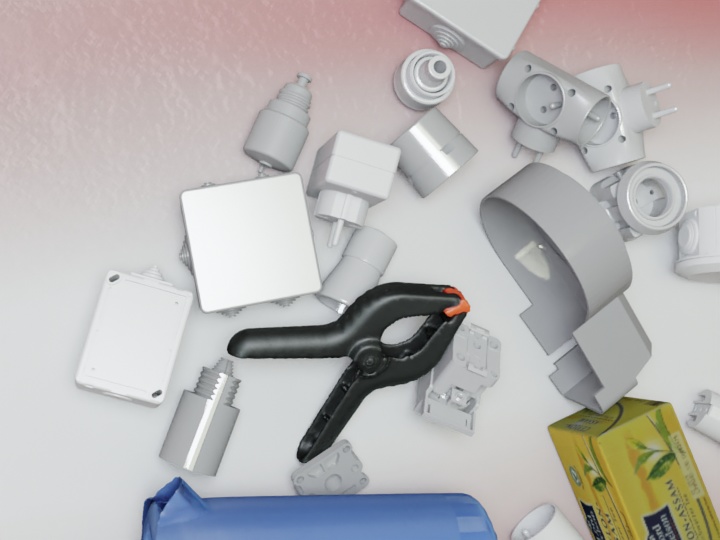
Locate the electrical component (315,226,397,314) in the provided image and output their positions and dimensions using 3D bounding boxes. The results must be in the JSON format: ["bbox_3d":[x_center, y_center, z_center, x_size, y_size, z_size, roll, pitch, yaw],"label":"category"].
[{"bbox_3d":[0.000,0.000,0.802,0.044,0.044,0.065,30,77,-9],"label":"electrical component"}]

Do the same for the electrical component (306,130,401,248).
[{"bbox_3d":[-0.011,-0.053,0.780,0.047,0.083,0.075,16,84,-11],"label":"electrical component"}]

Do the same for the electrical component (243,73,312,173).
[{"bbox_3d":[-0.056,-0.109,0.795,0.040,0.040,0.078,25,82,-10],"label":"electrical component"}]

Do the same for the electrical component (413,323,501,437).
[{"bbox_3d":[0.073,0.077,0.795,0.042,0.063,0.081,22,41,-10],"label":"electrical component"}]

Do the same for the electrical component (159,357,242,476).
[{"bbox_3d":[-0.109,0.102,0.770,0.043,0.043,0.081,21,83,-11],"label":"electrical component"}]

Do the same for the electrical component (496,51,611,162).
[{"bbox_3d":[0.141,-0.117,0.831,0.077,0.044,0.079,35,120,25],"label":"electrical component"}]

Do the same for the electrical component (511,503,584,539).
[{"bbox_3d":[0.158,0.223,0.823,0.043,0.043,0.081,-41,96,-12],"label":"electrical component"}]

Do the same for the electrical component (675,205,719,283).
[{"bbox_3d":[0.290,-0.019,0.848,0.080,0.080,0.051,4,81,-12],"label":"electrical component"}]

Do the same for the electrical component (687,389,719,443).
[{"bbox_3d":[0.292,0.121,0.862,0.046,0.040,0.040,27,82,-4],"label":"electrical component"}]

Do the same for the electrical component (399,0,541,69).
[{"bbox_3d":[0.089,-0.215,0.829,0.100,0.048,0.099,31,81,-9],"label":"electrical component"}]

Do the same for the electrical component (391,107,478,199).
[{"bbox_3d":[0.053,-0.089,0.812,0.055,0.055,0.047,-41,92,-12],"label":"electrical component"}]

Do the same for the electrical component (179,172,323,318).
[{"bbox_3d":[-0.081,-0.019,0.780,0.100,0.048,0.099,-11,89,-13],"label":"electrical component"}]

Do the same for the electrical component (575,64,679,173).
[{"bbox_3d":[0.208,-0.123,0.839,0.044,0.079,0.077,-17,91,-54],"label":"electrical component"}]

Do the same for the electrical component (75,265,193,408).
[{"bbox_3d":[-0.158,0.044,0.757,0.062,0.061,0.096,17,75,-11],"label":"electrical component"}]

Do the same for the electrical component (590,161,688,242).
[{"bbox_3d":[0.221,-0.054,0.845,0.078,0.057,0.058,-28,93,-13],"label":"electrical component"}]

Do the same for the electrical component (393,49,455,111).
[{"bbox_3d":[0.051,-0.145,0.810,0.043,0.062,0.043,1,87,-13],"label":"electrical component"}]
